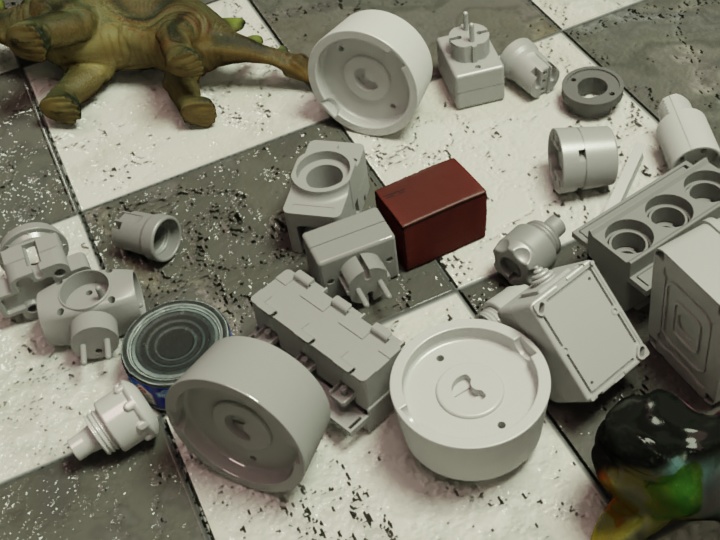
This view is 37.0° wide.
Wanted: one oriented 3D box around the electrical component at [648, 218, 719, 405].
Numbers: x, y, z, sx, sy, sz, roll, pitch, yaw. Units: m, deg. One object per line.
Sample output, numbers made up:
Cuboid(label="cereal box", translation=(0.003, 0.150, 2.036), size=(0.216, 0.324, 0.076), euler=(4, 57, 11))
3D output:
Cuboid(label="electrical component", translation=(0.248, 0.028, 0.744), size=(0.057, 0.113, 0.078), euler=(-27, 50, -12))

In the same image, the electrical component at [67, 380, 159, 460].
Cuboid(label="electrical component", translation=(-0.180, 0.113, 0.776), size=(0.062, 0.048, 0.048), euler=(-33, 51, -12))

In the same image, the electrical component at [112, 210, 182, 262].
Cuboid(label="electrical component", translation=(-0.181, -0.030, 0.910), size=(0.046, 0.040, 0.040), euler=(13, 51, 27))

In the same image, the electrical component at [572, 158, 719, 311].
Cuboid(label="electrical component", translation=(0.235, -0.025, 0.828), size=(0.121, 0.063, 0.079), euler=(-31, 51, -19))

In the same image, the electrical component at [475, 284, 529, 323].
Cuboid(label="electrical component", translation=(0.106, 0.041, 0.800), size=(0.062, 0.043, 0.043), euler=(-32, 51, -18))

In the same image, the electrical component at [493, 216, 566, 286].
Cuboid(label="electrical component", translation=(0.138, -0.019, 0.850), size=(0.043, 0.043, 0.062), euler=(32, 58, 31))

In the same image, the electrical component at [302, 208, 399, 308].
Cuboid(label="electrical component", translation=(0.000, 0.000, 0.849), size=(0.066, 0.047, 0.076), euler=(-21, 48, -11))

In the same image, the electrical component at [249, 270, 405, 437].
Cuboid(label="electrical component", translation=(-0.024, 0.056, 0.792), size=(0.121, 0.063, 0.079), euler=(33, 59, 32))

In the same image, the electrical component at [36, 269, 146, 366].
Cuboid(label="electrical component", translation=(-0.209, 0.042, 0.843), size=(0.077, 0.044, 0.079), euler=(-14, 47, -4))

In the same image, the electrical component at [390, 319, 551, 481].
Cuboid(label="electrical component", translation=(0.077, 0.094, 0.744), size=(0.108, 0.060, 0.108), euler=(-4, 47, 4))

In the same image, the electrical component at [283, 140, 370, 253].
Cuboid(label="electrical component", translation=(-0.027, -0.064, 0.906), size=(0.050, 0.055, 0.089), euler=(6, 49, 14))

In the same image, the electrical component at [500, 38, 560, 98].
Cuboid(label="electrical component", translation=(0.158, -0.188, 1.004), size=(0.040, 0.040, 0.046), euler=(-29, 56, -17))

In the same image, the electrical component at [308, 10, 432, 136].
Cuboid(label="electrical component", translation=(0.014, -0.184, 0.978), size=(0.108, 0.108, 0.060), euler=(14, 46, 20))

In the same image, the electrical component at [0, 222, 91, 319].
Cuboid(label="electrical component", translation=(-0.264, -0.002, 0.883), size=(0.078, 0.058, 0.057), euler=(-21, 52, -12))

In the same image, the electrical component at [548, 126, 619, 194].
Cuboid(label="electrical component", translation=(0.188, -0.094, 0.904), size=(0.047, 0.055, 0.055), euler=(-6, 47, -2))

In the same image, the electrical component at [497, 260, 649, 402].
Cuboid(label="electrical component", translation=(0.144, 0.039, 0.761), size=(0.062, 0.061, 0.096), euler=(-35, 96, -21))

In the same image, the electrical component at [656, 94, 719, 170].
Cuboid(label="electrical component", translation=(0.277, -0.115, 0.917), size=(0.043, 0.043, 0.081), euler=(-7, 48, 2))

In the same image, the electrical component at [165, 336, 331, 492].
Cuboid(label="electrical component", translation=(-0.072, 0.093, 0.738), size=(0.108, 0.108, 0.060), euler=(16, 46, 21))

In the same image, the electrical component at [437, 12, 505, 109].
Cuboid(label="electrical component", translation=(0.102, -0.202, 0.999), size=(0.047, 0.076, 0.065), euler=(-14, 48, -4))
